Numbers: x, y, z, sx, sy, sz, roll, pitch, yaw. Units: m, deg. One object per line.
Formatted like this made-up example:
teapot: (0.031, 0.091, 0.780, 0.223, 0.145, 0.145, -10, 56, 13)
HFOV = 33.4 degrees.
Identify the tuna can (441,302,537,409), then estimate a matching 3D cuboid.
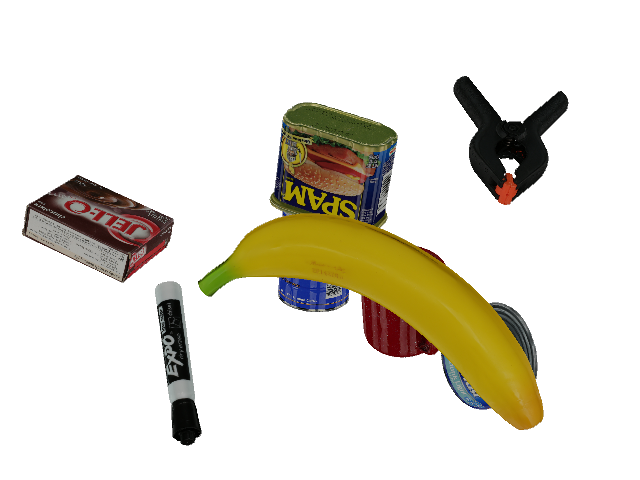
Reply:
tuna can: (0.139, 0.096, 0.881, 0.085, 0.086, 0.034, 0, -13, -42)

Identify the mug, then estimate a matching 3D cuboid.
mug: (0.089, 0.070, 1.078, 0.093, 0.081, 0.117, -22, 40, -20)

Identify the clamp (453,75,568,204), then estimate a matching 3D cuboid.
clamp: (0.183, -0.108, 1.087, 0.120, 0.039, 0.171, 12, 45, 12)

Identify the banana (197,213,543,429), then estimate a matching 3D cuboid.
banana: (0.036, 0.032, 0.573, 0.198, 0.070, 0.037, 23, 14, 9)

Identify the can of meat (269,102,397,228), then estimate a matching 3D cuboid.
can of meat: (0.012, -0.062, 0.912, 0.102, 0.084, 0.057, 19, 32, 19)

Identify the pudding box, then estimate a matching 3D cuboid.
pudding box: (-0.209, -0.013, 1.010, 0.113, 0.039, 0.090, 22, 27, 11)

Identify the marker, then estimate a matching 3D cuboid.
marker: (-0.096, 0.082, 0.720, 0.020, 0.121, 0.020, -9, -36, -7)

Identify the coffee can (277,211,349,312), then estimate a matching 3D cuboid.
coffee can: (-0.006, 0.014, 1.486, 0.103, 0.140, 0.103, 3, 25, -2)
